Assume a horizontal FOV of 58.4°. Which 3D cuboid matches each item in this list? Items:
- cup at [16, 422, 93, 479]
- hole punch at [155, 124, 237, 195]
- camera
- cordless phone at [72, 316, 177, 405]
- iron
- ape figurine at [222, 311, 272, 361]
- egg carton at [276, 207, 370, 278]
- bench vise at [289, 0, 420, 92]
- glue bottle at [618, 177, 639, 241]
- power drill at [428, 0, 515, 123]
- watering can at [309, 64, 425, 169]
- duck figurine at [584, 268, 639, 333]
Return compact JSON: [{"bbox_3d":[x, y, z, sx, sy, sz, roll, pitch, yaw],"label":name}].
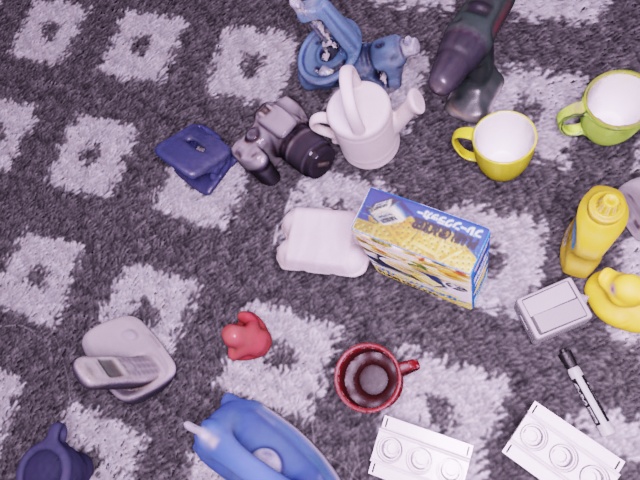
[{"bbox_3d":[-0.394,0.342,0.880,0.091,0.095,0.118,1,73,15],"label":"cup"},{"bbox_3d":[-0.214,-0.151,0.994,0.108,0.091,0.101,35,84,22],"label":"hole punch"},{"bbox_3d":[-0.055,-0.154,0.948,0.136,0.101,0.143,40,86,22],"label":"camera"},{"bbox_3d":[-0.315,0.175,0.864,0.147,0.185,0.094,41,86,23],"label":"cordless phone"},{"bbox_3d":[-0.069,0.313,0.778,0.257,0.142,0.119,28,81,21],"label":"iron"},{"bbox_3d":[-0.119,0.147,0.872,0.076,0.092,0.078,29,82,22],"label":"ape figurine"},{"bbox_3d":[0.008,0.003,0.897,0.150,0.069,0.107,4,74,16],"label":"egg carton"},{"bbox_3d":[0.045,-0.324,0.912,0.207,0.220,0.121,-17,69,9],"label":"bench vise"},{"bbox_3d":[0.432,-0.059,0.749,0.037,0.173,0.078,-24,68,7],"label":"glue bottle"},{"bbox_3d":[0.228,-0.267,0.852,0.075,0.209,0.230,22,79,21],"label":"power drill"},{"bbox_3d":[0.069,-0.196,0.878,0.173,0.194,0.101,-26,68,6],"label":"watering can"},{"bbox_3d":[0.409,0.075,0.759,0.104,0.086,0.077,41,86,23],"label":"duck figurine"}]
